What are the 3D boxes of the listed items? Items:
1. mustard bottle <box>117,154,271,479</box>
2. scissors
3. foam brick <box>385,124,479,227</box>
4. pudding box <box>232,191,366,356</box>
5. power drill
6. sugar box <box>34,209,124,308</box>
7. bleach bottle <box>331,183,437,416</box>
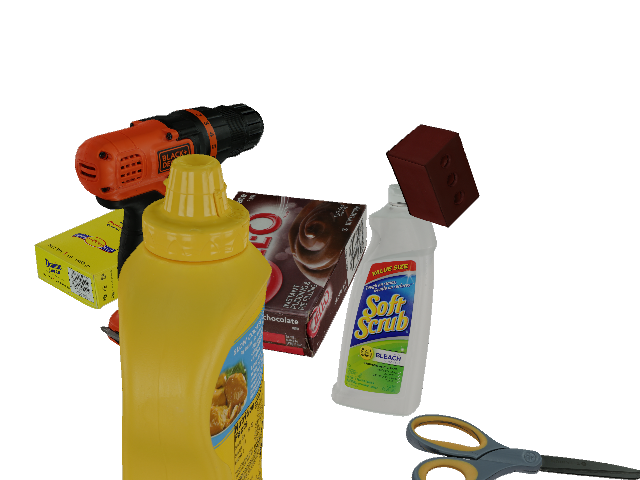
[{"bbox_3d":[-0.050,0.058,0.435,0.058,0.192,0.096,8,24,10],"label":"mustard bottle"},{"bbox_3d":[0.164,0.198,0.899,0.202,0.016,0.096,16,41,15],"label":"scissors"},{"bbox_3d":[0.108,-0.062,1.014,0.053,0.078,0.051,-43,38,-23],"label":"foam brick"},{"bbox_3d":[-0.029,0.017,0.650,0.090,0.039,0.113,7,36,19],"label":"pudding box"},{"bbox_3d":[-0.115,-0.013,0.869,0.057,0.188,0.184,17,26,38],"label":"power drill"},{"bbox_3d":[-0.187,0.003,1.076,0.093,0.048,0.175,24,38,33],"label":"sugar box"},{"bbox_3d":[0.072,0.062,1.175,0.103,0.251,0.068,9,15,18],"label":"bleach bottle"}]
